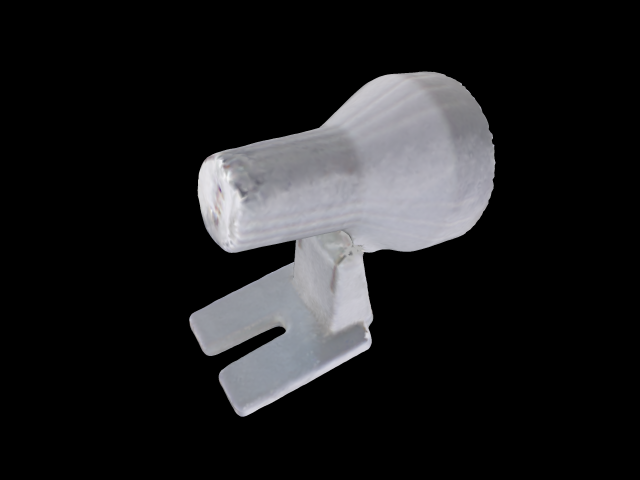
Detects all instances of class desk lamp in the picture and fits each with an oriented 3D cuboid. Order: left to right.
[{"bbox_3d":[0.004,0.001,0.400,0.203,0.214,0.117,-27,56,-19],"label":"desk lamp"}]
